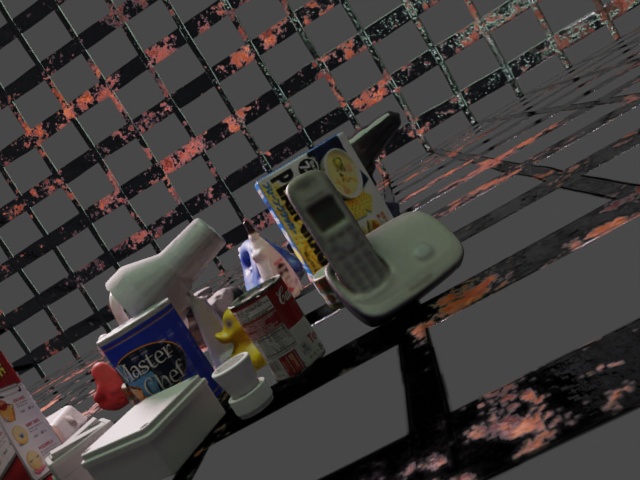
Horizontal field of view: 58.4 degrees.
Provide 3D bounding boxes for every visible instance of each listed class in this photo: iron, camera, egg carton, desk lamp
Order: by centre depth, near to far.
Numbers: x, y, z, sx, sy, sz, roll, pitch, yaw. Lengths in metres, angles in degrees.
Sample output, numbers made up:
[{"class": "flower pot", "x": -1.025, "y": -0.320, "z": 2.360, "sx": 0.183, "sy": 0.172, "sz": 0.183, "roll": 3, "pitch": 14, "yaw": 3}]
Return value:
[{"class": "desk lamp", "x": -0.177, "y": 0.089, "z": 0.854, "sx": 0.203, "sy": 0.213, "sz": 0.118, "roll": -32, "pitch": 6, "yaw": -8}, {"class": "egg carton", "x": -0.410, "y": 0.314, "z": 0.865, "sx": 0.107, "sy": 0.069, "sz": 0.150, "roll": -32, "pitch": 6, "yaw": -8}, {"class": "camera", "x": -0.205, "y": 0.136, "z": 1.168, "sx": 0.143, "sy": 0.101, "sz": 0.137, "roll": -27, "pitch": 7, "yaw": 37}, {"class": "iron", "x": -0.139, "y": 0.058, "z": 1.293, "sx": 0.119, "sy": 0.141, "sz": 0.257, "roll": -34, "pitch": 6, "yaw": -23}]

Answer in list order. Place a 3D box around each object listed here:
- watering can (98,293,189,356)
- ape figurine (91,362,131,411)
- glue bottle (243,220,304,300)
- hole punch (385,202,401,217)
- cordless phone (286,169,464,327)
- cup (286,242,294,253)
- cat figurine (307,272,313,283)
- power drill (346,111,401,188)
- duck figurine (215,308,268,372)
[{"class": "watering can", "x": -0.319, "y": 0.167, "z": 1.026, "sx": 0.173, "sy": 0.194, "sz": 0.101, "roll": -32, "pitch": 6, "yaw": -6}, {"class": "ape figurine", "x": -0.381, "y": 0.262, "z": 1.045, "sx": 0.078, "sy": 0.092, "sz": 0.076, "roll": -33, "pitch": 6, "yaw": -21}, {"class": "glue bottle", "x": -0.096, "y": 0.039, "z": 1.074, "sx": 0.037, "sy": 0.173, "sz": 0.078, "roll": -29, "pitch": 6, "yaw": 23}, {"class": "hole punch", "x": 0.103, "y": -0.043, "z": 1.158, "sx": 0.101, "sy": 0.091, "sz": 0.108, "roll": -36, "pitch": 7, "yaw": -38}, {"class": "cordless phone", "x": 0.058, "y": -0.012, "z": 0.639, "sx": 0.148, "sy": 0.185, "sz": 0.094, "roll": -33, "pitch": 6, "yaw": -17}, {"class": "cup", "x": -0.006, "y": 0.017, "z": 1.183, "sx": 0.117, "sy": 0.095, "sz": 0.092, "roll": -29, "pitch": 6, "yaw": 21}, {"class": "cat figurine", "x": 0.010, "y": 0.004, "z": 1.099, "sx": 0.127, "sy": 0.118, "sz": 0.067, "roll": -28, "pitch": 7, "yaw": 31}, {"class": "power drill", "x": 0.088, "y": -0.089, "z": 1.032, "sx": 0.229, "sy": 0.208, "sz": 0.076, "roll": -30, "pitch": 6, "yaw": 16}, {"class": "duck figurine", "x": -0.090, "y": 0.121, "z": 0.766, "sx": 0.105, "sy": 0.086, "sz": 0.077, "roll": -32, "pitch": 6, "yaw": -11}]
